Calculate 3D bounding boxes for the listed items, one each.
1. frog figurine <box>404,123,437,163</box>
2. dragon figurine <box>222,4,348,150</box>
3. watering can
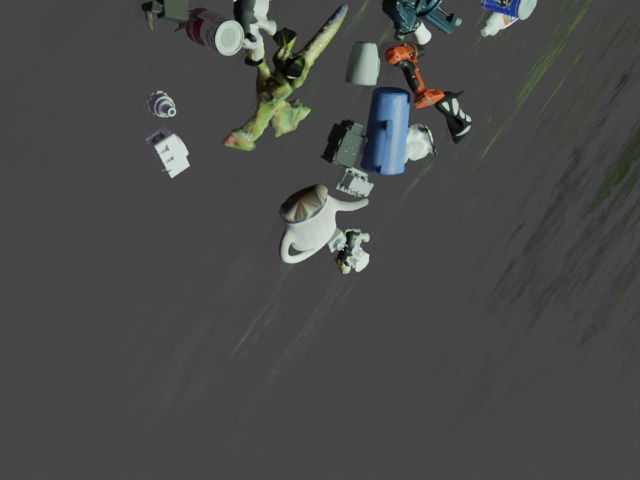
[{"bbox_3d":[0.293,-0.313,1.710,0.159,0.125,0.135,-19,155,10],"label":"frog figurine"},{"bbox_3d":[-0.070,-0.357,1.220,0.414,0.123,0.238,-42,162,-16],"label":"dragon figurine"},{"bbox_3d":[0.005,-0.076,1.516,0.352,0.105,0.219,-41,143,-20],"label":"watering can"}]
